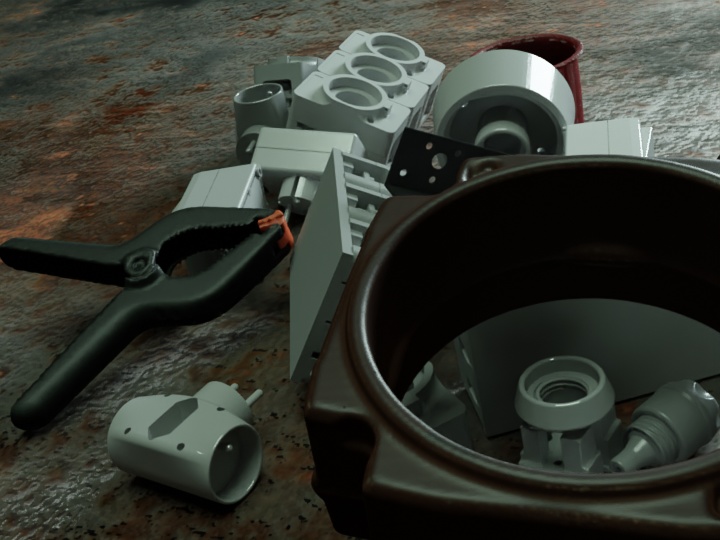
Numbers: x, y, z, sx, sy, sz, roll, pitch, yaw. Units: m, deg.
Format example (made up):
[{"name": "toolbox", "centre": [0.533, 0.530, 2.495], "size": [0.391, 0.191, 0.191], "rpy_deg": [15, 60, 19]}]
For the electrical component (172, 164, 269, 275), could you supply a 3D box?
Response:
[{"name": "electrical component", "centre": [-0.104, -0.030, 0.801], "size": [0.061, 0.061, 0.096], "rpy_deg": [-8, 29, 10]}]

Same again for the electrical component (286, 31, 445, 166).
[{"name": "electrical component", "centre": [0.007, -0.147, 0.930], "size": [0.089, 0.061, 0.150], "rpy_deg": [23, 38, 8]}]

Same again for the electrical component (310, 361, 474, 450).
[{"name": "electrical component", "centre": [0.016, 0.078, 0.563], "size": [0.050, 0.055, 0.089], "rpy_deg": [-24, 30, -18]}]

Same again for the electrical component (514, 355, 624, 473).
[{"name": "electrical component", "centre": [0.102, 0.076, 0.530], "size": [0.048, 0.055, 0.066], "rpy_deg": [9, 36, 35]}]

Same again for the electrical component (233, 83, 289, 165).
[{"name": "electrical component", "centre": [-0.083, -0.108, 0.917], "size": [0.044, 0.077, 0.079], "rpy_deg": [-4, 31, 15]}]

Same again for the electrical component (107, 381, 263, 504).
[{"name": "electrical component", "centre": [-0.086, 0.089, 0.600], "size": [0.077, 0.043, 0.079], "rpy_deg": [8, 35, 35]}]

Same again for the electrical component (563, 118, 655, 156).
[{"name": "electrical component", "centre": [0.174, -0.063, 0.744], "size": [0.061, 0.061, 0.096], "rpy_deg": [-5, 30, 15]}]

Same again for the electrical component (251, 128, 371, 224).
[{"name": "electrical component", "centre": [-0.043, -0.067, 0.852], "size": [0.083, 0.047, 0.075], "rpy_deg": [7, 70, 20]}]

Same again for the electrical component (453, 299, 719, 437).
[{"name": "electrical component", "centre": [0.126, 0.020, 0.585], "size": [0.150, 0.089, 0.061], "rpy_deg": [-15, 29, -3]}]

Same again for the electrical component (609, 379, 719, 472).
[{"name": "electrical component", "centre": [0.146, 0.081, 0.525], "size": [0.061, 0.035, 0.035], "rpy_deg": [-32, 34, -26]}]

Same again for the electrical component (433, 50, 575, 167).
[{"name": "electrical component", "centre": [0.106, -0.101, 0.798], "size": [0.108, 0.108, 0.060], "rpy_deg": [-6, 35, 13]}]

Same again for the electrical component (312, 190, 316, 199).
[{"name": "electrical component", "centre": [0.004, -0.034, 0.781], "size": [0.077, 0.043, 0.079], "rpy_deg": [-6, 29, 13]}]

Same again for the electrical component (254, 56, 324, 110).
[{"name": "electrical component", "centre": [-0.057, -0.164, 0.989], "size": [0.050, 0.055, 0.089], "rpy_deg": [-1, 1, 21]}]

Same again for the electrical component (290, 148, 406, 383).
[{"name": "electrical component", "centre": [0.000, 0.000, 0.664], "size": [0.062, 0.089, 0.150], "rpy_deg": [17, 26, -12]}]
